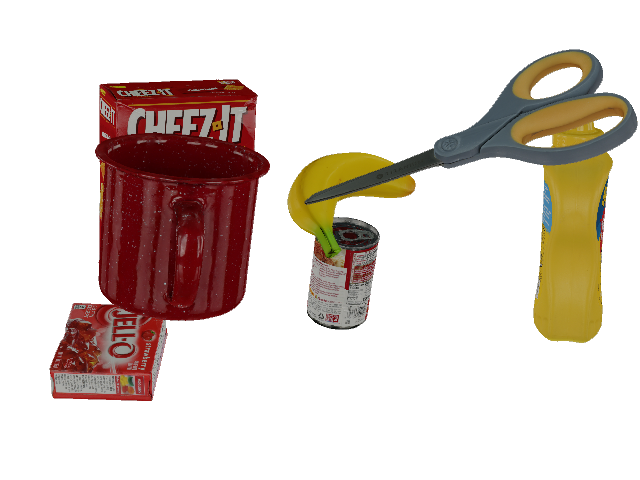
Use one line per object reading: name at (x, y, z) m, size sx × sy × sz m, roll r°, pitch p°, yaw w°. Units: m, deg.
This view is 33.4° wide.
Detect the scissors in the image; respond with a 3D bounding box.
scissors at (0.089, -0.070, 0.653) m, size 0.202 × 0.096 × 0.016 m, roll -7°, pitch -42°, yaw 24°

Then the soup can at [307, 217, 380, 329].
soup can at (0.023, 0.036, 1.138) m, size 0.068 × 0.102 × 0.068 m, roll 5°, pitch 28°, yaw -3°

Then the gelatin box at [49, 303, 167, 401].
gelatin box at (-0.156, 0.081, 0.798) m, size 0.073 × 0.030 × 0.089 m, roll 2°, pitch 31°, yaw 0°

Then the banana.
banana at (0.020, -0.039, 0.860) m, size 0.037 × 0.069 × 0.197 m, roll -34°, pitch 2°, yaw 30°

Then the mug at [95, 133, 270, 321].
mug at (-0.075, -0.004, 0.571) m, size 0.093 × 0.081 × 0.117 m, roll 2°, pitch 19°, yaw -16°

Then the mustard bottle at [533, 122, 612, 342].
mustard bottle at (0.211, -0.018, 0.894) m, size 0.058 × 0.192 × 0.096 m, roll 3°, pitch 19°, yaw 14°

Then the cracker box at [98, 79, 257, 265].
cracker box at (-0.160, -0.066, 1.192) m, size 0.163 × 0.214 × 0.072 m, roll -6°, pitch 26°, yaw -27°
